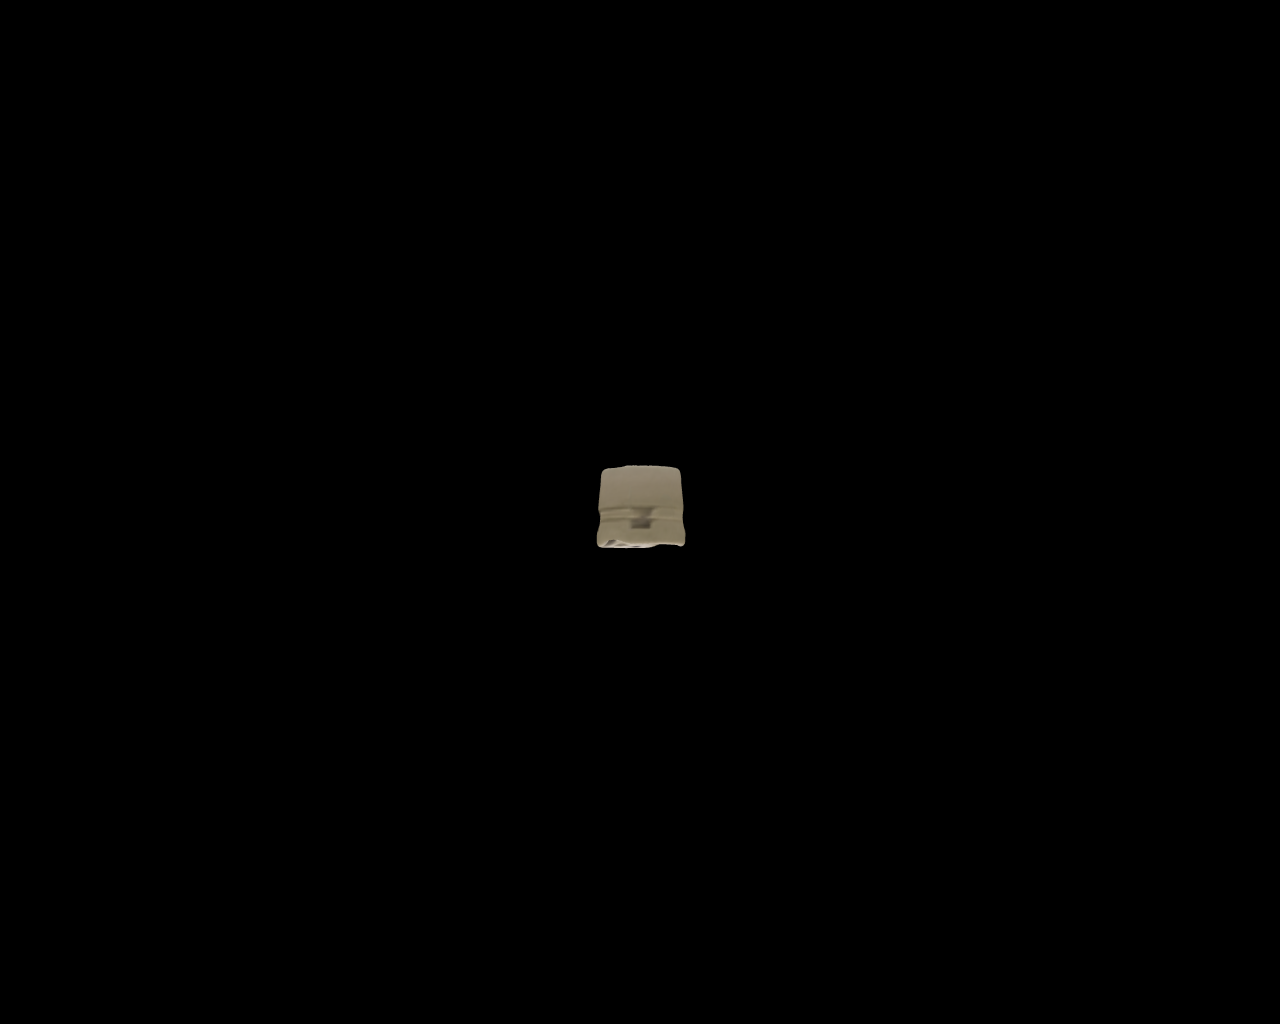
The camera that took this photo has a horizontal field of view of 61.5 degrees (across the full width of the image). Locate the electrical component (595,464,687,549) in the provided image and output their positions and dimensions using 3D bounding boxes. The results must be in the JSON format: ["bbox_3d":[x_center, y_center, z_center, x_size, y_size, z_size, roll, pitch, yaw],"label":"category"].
[{"bbox_3d":[0.001,-0.003,0.650,0.055,0.047,0.055,0,-5,0],"label":"electrical component"}]
